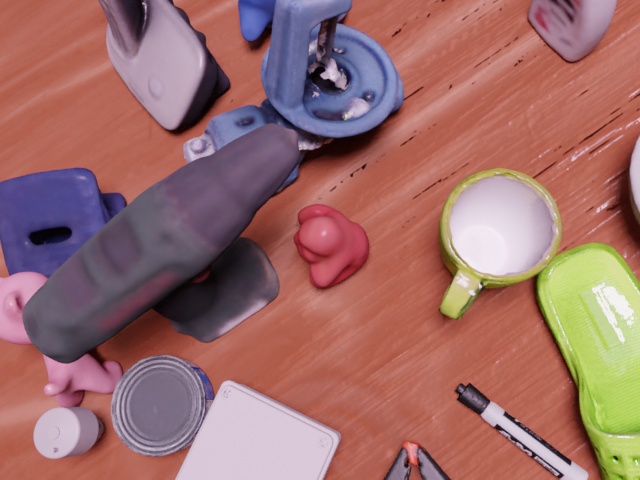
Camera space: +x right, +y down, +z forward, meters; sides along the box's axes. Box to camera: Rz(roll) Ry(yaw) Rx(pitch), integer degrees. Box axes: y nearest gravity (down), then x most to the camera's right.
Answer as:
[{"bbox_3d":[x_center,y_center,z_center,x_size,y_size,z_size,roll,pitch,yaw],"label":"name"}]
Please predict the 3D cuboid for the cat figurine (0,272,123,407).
[{"bbox_3d":[-0.241,0.082,0.501,0.067,0.118,0.127,-27,73,-1],"label":"cat figurine"}]

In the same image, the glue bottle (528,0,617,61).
[{"bbox_3d":[0.234,-0.234,0.504,0.037,0.173,0.078,-37,73,-4],"label":"glue bottle"}]

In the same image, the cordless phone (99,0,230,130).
[{"bbox_3d":[-0.169,-0.203,0.537,0.094,0.185,0.147,-41,74,-5],"label":"cordless phone"}]

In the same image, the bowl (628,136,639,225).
[{"bbox_3d":[0.339,-0.039,0.488,0.167,0.075,0.167,-2,74,6],"label":"bowl"}]

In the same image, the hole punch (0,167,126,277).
[{"bbox_3d":[-0.242,-0.007,0.540,0.108,0.091,0.101,-11,73,4],"label":"hole punch"}]

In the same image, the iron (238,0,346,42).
[{"bbox_3d":[-0.031,-0.338,0.582,0.118,0.141,0.258,1,74,7],"label":"iron"}]

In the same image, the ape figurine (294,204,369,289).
[{"bbox_3d":[0.005,0.002,0.507,0.076,0.092,0.078,7,75,9],"label":"ape figurine"}]

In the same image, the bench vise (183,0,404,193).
[{"bbox_3d":[-0.018,-0.120,0.478,0.121,0.220,0.207,42,83,16],"label":"bench vise"}]

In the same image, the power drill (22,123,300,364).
[{"bbox_3d":[-0.100,0.017,0.455,0.229,0.208,0.075,-35,73,-4],"label":"power drill"}]
